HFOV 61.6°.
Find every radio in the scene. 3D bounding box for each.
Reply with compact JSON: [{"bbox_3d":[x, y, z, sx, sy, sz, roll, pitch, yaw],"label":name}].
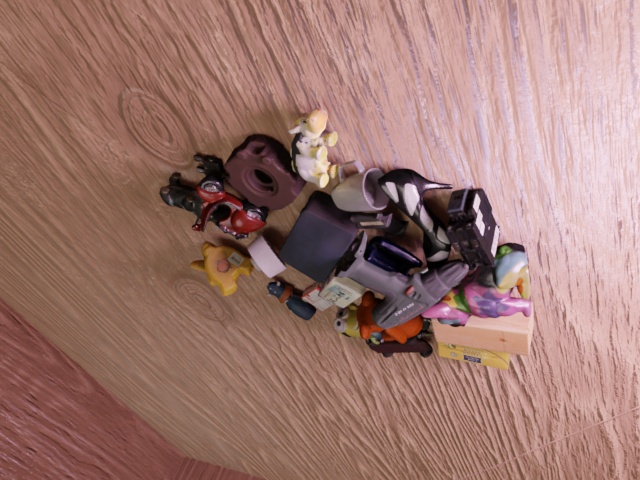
[{"bbox_3d":[-0.003,-0.004,1.231,0.131,0.073,0.229,29,142,-2],"label":"radio"}]

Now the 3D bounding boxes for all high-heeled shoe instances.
[{"bbox_3d":[0.183,-0.026,1.063,0.145,0.086,0.248,0,121,2],"label":"high-heeled shoe"}]

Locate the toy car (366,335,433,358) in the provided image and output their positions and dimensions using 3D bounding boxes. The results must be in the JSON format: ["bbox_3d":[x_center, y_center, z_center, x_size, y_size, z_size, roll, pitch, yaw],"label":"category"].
[{"bbox_3d":[0.215,0.279,1.453,0.089,0.053,0.202,41,145,-26],"label":"toy car"}]

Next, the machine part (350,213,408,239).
[{"bbox_3d":[0.126,-0.033,1.094,0.084,0.039,0.138,-9,163,38],"label":"machine part"}]

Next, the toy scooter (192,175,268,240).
[{"bbox_3d":[-0.219,-0.056,1.241,0.184,0.075,0.135,31,104,-22],"label":"toy scooter"}]

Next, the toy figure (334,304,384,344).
[{"bbox_3d":[0.121,0.227,1.426,0.180,0.082,0.089,2,135,26],"label":"toy figure"}]

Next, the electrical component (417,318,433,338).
[{"bbox_3d":[0.248,0.201,1.344,0.078,0.045,0.102,13,140,16],"label":"electrical component"}]

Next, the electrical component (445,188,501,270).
[{"bbox_3d":[0.281,-0.028,0.992,0.058,0.115,0.134,-13,126,35],"label":"electrical component"}]

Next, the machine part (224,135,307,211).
[{"bbox_3d":[-0.119,-0.139,1.152,0.179,0.056,0.179,17,144,13],"label":"machine part"}]

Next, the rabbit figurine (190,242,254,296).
[{"bbox_3d":[-0.273,0.086,1.471,0.162,0.122,0.173,28,162,4],"label":"rabbit figurine"}]

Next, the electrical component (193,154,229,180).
[{"bbox_3d":[-0.242,-0.163,1.223,0.094,0.021,0.063,18,142,12],"label":"electrical component"}]

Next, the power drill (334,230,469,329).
[{"bbox_3d":[0.148,0.068,1.071,0.207,0.086,0.232,30,125,-14],"label":"power drill"}]

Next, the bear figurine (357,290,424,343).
[{"bbox_3d":[0.143,0.179,1.245,0.196,0.120,0.132,7,170,-35],"label":"bear figurine"}]

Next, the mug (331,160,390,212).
[{"bbox_3d":[0.069,-0.102,1.065,0.107,0.081,0.109,-10,123,47],"label":"mug"}]

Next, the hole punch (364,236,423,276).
[{"bbox_3d":[0.155,0.041,1.168,0.142,0.116,0.092,26,114,-5],"label":"hole punch"}]

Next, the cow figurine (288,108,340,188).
[{"bbox_3d":[-0.020,-0.185,1.029,0.098,0.068,0.167,24,143,26],"label":"cow figurine"}]

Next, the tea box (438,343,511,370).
[{"bbox_3d":[0.376,0.248,1.306,0.170,0.068,0.098,6,138,24],"label":"tea box"}]

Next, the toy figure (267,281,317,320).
[{"bbox_3d":[-0.082,0.163,1.489,0.154,0.064,0.058,39,180,-8],"label":"toy figure"}]

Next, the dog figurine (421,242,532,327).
[{"bbox_3d":[0.309,0.099,1.088,0.219,0.108,0.191,-9,130,16],"label":"dog figurine"}]

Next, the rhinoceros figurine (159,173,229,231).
[{"bbox_3d":[-0.302,-0.087,1.309,0.190,0.073,0.112,23,142,6],"label":"rhinoceros figurine"}]
